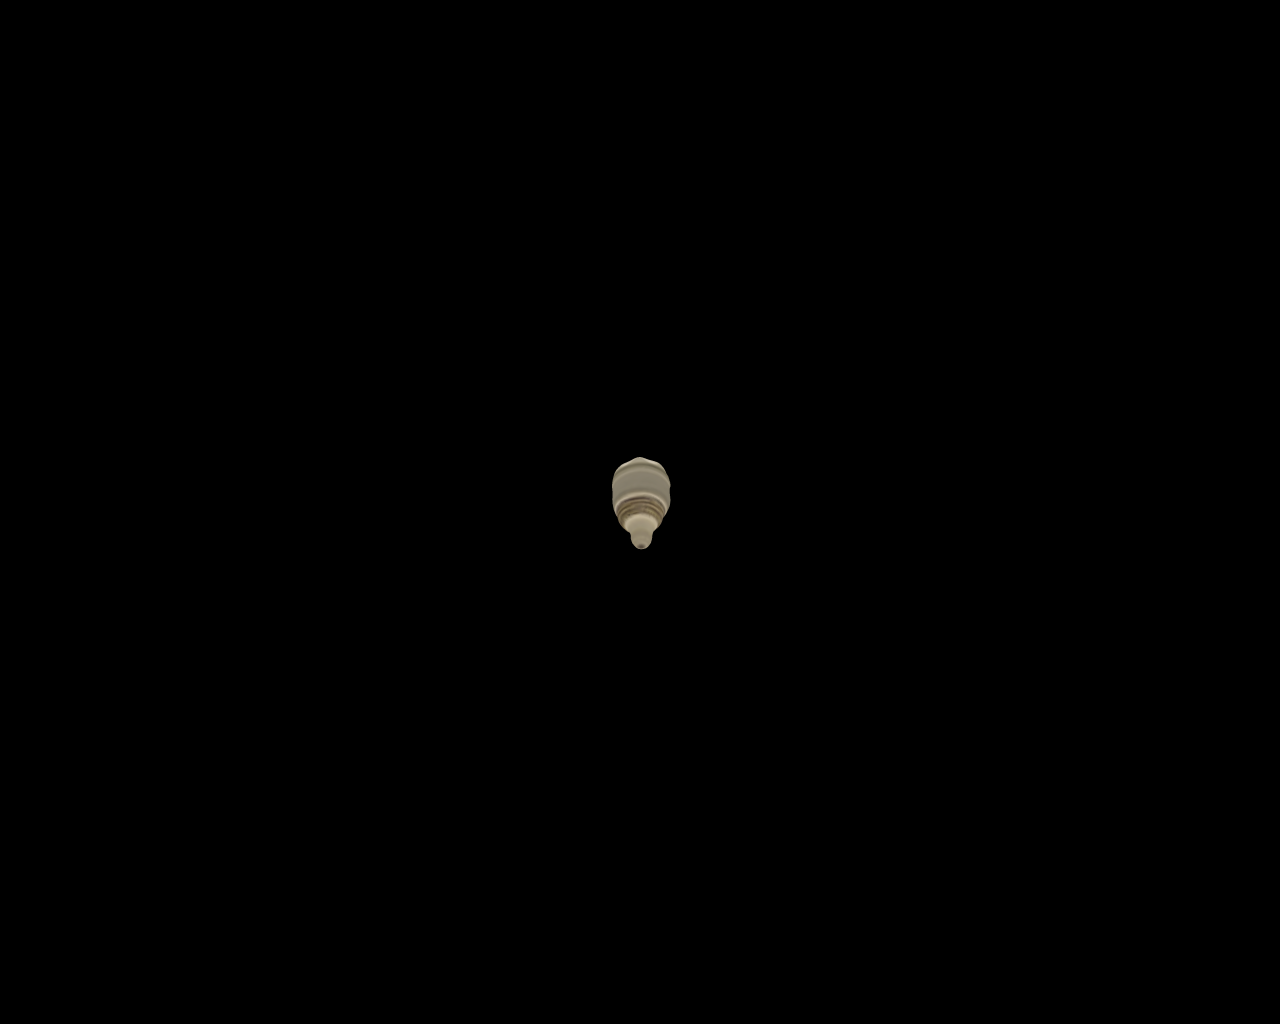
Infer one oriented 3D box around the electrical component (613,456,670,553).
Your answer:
[{"bbox_3d":[0.001,-0.003,0.650,0.035,0.061,0.035,0,-40,0],"label":"electrical component"}]
